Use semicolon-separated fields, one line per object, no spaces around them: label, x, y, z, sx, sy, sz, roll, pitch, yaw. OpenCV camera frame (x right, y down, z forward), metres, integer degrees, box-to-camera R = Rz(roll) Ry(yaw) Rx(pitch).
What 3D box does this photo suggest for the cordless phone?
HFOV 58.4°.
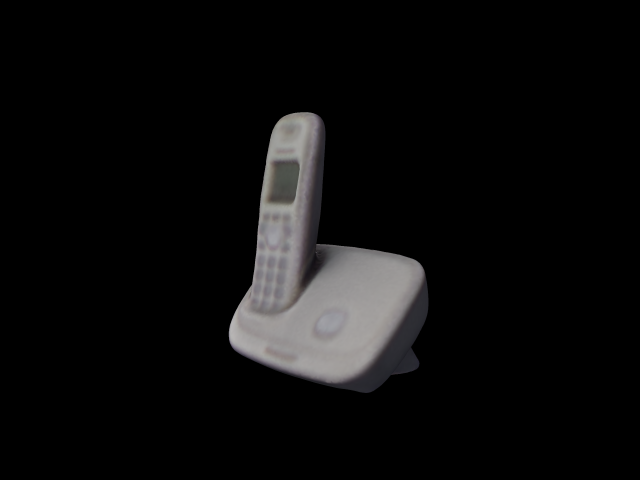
cordless phone;0.004;0.001;0.400;0.147;0.185;0.094;6;9;43
